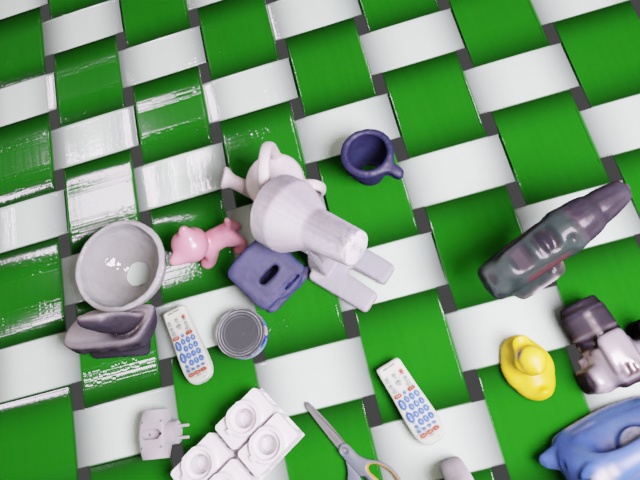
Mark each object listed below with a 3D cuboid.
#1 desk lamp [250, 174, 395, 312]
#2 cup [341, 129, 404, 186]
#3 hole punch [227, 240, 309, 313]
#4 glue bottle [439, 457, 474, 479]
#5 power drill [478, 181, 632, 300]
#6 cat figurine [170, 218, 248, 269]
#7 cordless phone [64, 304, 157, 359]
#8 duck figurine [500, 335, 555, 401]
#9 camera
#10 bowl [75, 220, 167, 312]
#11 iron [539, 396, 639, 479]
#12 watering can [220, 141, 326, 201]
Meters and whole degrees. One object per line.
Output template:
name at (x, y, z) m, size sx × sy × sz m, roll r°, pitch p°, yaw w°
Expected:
desk lamp at (0.008, 0.003, 0.911) m, size 0.203 × 0.214 × 0.118 m, roll 29°, pitch 79°, yaw 17°
cup at (0.097, -0.128, 1.001) m, size 0.117 × 0.095 × 0.092 m, roll 33°, pitch 80°, yaw 17°
hole punch at (-0.086, 0.056, 0.975) m, size 0.101 × 0.091 × 0.109 m, roll 41°, pitch 83°, yaw 19°
glue bottle at (0.198, 0.344, 0.792) m, size 0.037 × 0.173 × 0.078 m, roll -27°, pitch 70°, yaw 0°
power drill at (0.336, 0.015, 0.855) m, size 0.229 × 0.209 × 0.075 m, roll -34°, pitch 70°, yaw -2°
cat figurine at (-0.202, 0.001, 0.997) m, size 0.128 × 0.118 × 0.067 m, roll -29°, pitch 70°, yaw 0°
cordless phone at (-0.366, 0.140, 0.945) m, size 0.147 × 0.185 × 0.094 m, roll -10°, pitch 71°, yaw 7°
duck figurine at (0.319, 0.190, 0.867) m, size 0.077 × 0.086 × 0.104 m, roll -24°, pitch 70°, yaw 2°
camera at (0.437, 0.145, 0.854) m, size 0.143 × 0.101 × 0.136 m, roll -26°, pitch 70°, yaw 1°
bowl at (-0.343, 0.054, 1.027) m, size 0.167 × 0.075 × 0.167 m, roll -3°, pitch 72°, yaw 9°
iron at (0.443, 0.279, 0.789) m, size 0.258 × 0.141 × 0.118 m, roll -32°, pitch 70°, yaw -1°
watering can at (-0.081, -0.094, 0.967) m, size 0.173 × 0.194 × 0.101 m, roll -17°, pitch 70°, yaw 4°
